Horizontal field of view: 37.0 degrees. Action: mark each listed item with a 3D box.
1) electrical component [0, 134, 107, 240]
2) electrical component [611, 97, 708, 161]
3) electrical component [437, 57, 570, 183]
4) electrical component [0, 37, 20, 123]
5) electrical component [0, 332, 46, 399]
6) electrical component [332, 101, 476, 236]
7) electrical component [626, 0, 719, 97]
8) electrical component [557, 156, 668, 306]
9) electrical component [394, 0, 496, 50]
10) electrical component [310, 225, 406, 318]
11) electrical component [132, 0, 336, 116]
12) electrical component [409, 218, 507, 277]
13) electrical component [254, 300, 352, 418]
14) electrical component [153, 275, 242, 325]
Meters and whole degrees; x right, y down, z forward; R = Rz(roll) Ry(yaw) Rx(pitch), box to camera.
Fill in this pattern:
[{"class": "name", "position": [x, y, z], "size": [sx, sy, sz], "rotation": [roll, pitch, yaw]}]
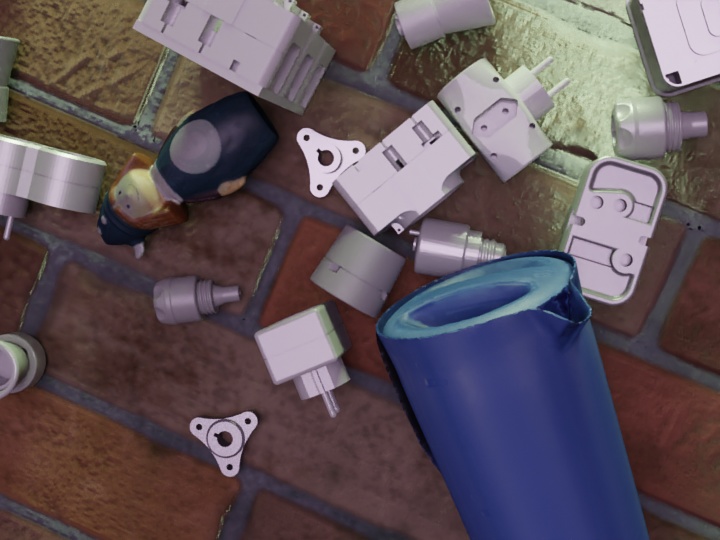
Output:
[{"class": "electrical component", "position": [-0.260, -0.060, 0.787], "size": [0.138, 0.052, 0.073], "rotation": [15, 95, 6]}, {"class": "electrical component", "position": [0.205, -0.098, 0.737], "size": [0.062, 0.043, 0.043], "rotation": [-4, 92, 6]}, {"class": "electrical component", "position": [0.108, -0.115, 0.747], "size": [0.079, 0.043, 0.077], "rotation": [-38, 88, 7]}, {"class": "electrical component", "position": [-0.276, -0.140, 0.792], "size": [0.044, 0.044, 0.065], "rotation": [8, 98, 6]}, {"class": "electrical component", "position": [-0.262, 0.070, 0.792], "size": [0.045, 0.055, 0.045], "rotation": [0, 93, 6]}, {"class": "electrical component", "position": [0.035, -0.067, 0.754], "size": [0.089, 0.050, 0.055], "rotation": [-39, 87, 7]}, {"class": "electrical component", "position": [0.244, -0.170, 0.722], "size": [0.113, 0.057, 0.078], "rotation": [-17, 90, 7]}, {"class": "electrical component", "position": [0.169, -0.027, 0.736], "size": [0.054, 0.059, 0.095], "rotation": [18, 95, 5]}, {"class": "electrical component", "position": [0.057, -0.181, 0.752], "size": [0.065, 0.044, 0.044], "rotation": [-20, 90, 12]}, {"class": "electrical component", "position": [0.000, 0.000, 0.760], "size": [0.055, 0.055, 0.047], "rotation": [31, 92, 4]}, {"class": "electrical component", "position": [-0.075, -0.156, 0.712], "size": [0.089, 0.150, 0.061], "rotation": [29, 97, 4]}, {"class": "electrical component", "position": [0.073, -0.012, 0.757], "size": [0.078, 0.040, 0.040], "rotation": [10, 94, 6]}, {"class": "electrical component", "position": [-0.031, 0.066, 0.751], "size": [0.047, 0.083, 0.075], "rotation": [-22, 90, 7]}, {"class": "electrical component", "position": [-0.118, 0.020, 0.784], "size": [0.061, 0.035, 0.035], "rotation": [-7, 92, 4]}]
